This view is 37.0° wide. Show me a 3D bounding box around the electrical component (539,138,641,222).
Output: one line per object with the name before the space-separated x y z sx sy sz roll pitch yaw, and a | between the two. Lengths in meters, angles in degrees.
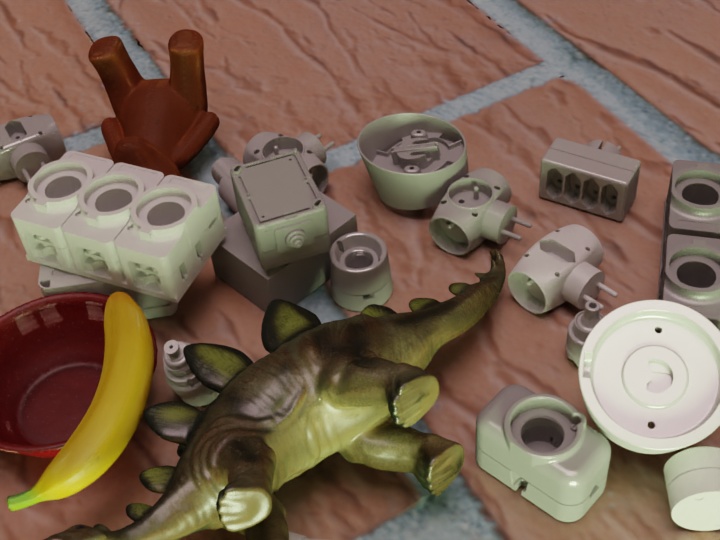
electrical component | 0.221 -0.096 1.006 0.083 0.047 0.075 20 51 23

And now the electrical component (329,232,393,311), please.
electrical component | 0.000 0.000 0.935 0.055 0.047 0.055 -3 46 3

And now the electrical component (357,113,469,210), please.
electrical component | 0.053 -0.104 1.014 0.099 0.064 0.099 -11 39 9

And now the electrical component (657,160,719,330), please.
electrical component | 0.311 -0.012 0.908 0.105 0.060 0.186 7 47 12

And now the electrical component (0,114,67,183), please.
electrical component | -0.333 -0.114 1.077 0.077 0.043 0.079 -25 49 -17

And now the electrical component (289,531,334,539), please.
electrical component | -0.039 0.203 0.749 0.065 0.044 0.044 10 48 21

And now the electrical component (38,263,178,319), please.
electrical component | -0.218 0.003 0.946 0.113 0.057 0.078 -8 46 -2

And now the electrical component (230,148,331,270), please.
electrical component | -0.064 -0.044 0.900 0.062 0.061 0.096 -17 47 -11

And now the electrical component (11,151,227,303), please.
electrical component | -0.202 -0.042 0.902 0.150 0.061 0.089 15 49 18

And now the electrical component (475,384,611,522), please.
electrical component | 0.133 0.130 0.789 0.095 0.059 0.054 31 56 30

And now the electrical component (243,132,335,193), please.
electrical component | -0.060 -0.109 1.047 0.077 0.044 0.079 33 57 31

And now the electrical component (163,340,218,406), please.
electrical component | -0.137 0.078 0.856 0.040 0.078 0.040 -6 59 10

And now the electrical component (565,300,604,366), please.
electrical component | 0.184 0.049 0.861 0.035 0.061 0.035 -3 46 3

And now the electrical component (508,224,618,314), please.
electrical component | 0.181 0.007 0.913 0.077 0.043 0.079 -36 53 -26

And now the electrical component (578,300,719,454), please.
electrical component | 0.212 0.082 0.780 0.108 0.060 0.108 -3 71 8

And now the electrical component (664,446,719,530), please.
electrical component | 0.286 0.166 0.745 0.138 0.052 0.073 -1 46 4

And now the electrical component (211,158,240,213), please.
electrical component | -0.111 -0.077 1.022 0.043 0.043 0.081 -29 50 -21

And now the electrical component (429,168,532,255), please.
electrical component | 0.116 -0.048 0.971 0.079 0.044 0.077 24 53 26
